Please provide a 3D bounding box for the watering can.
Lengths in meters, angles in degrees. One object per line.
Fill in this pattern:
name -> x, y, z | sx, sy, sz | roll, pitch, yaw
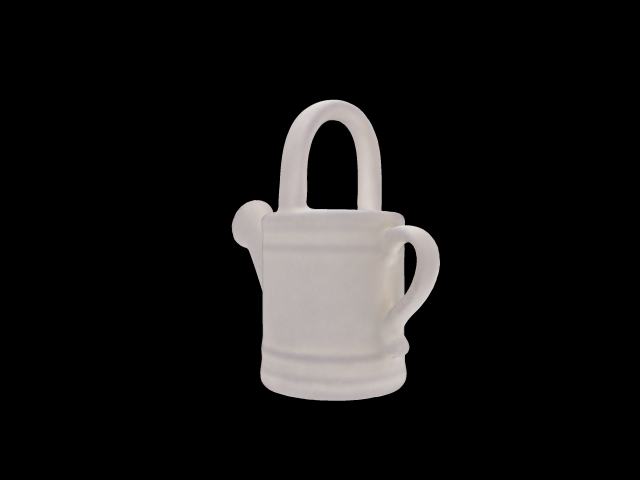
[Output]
watering can -> 0.002, 0.001, 0.398 | 0.172, 0.194, 0.101 | 0, 0, 23
